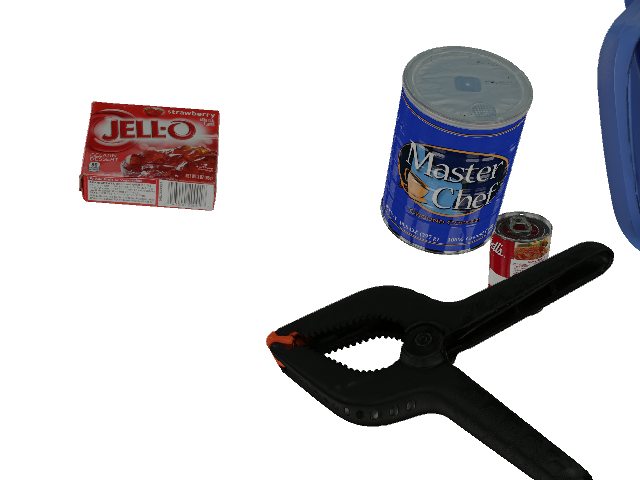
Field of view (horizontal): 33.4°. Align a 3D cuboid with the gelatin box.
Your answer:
[{"bbox_3d":[-0.114,-0.058,0.720,0.089,0.073,0.030,4,-43,-7],"label":"gelatin box"}]

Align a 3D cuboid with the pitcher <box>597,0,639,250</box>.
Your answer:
[{"bbox_3d":[0.238,-0.042,0.609,0.149,0.243,0.145,-3,22,15],"label":"pitcher"}]

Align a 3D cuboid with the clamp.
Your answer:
[{"bbox_3d":[0.072,0.061,0.634,0.210,0.164,0.036,6,-38,25],"label":"clamp"}]

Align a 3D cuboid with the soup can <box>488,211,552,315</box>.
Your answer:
[{"bbox_3d":[0.226,0.027,1.213,0.068,0.102,0.068,-2,29,1],"label":"soup can"}]

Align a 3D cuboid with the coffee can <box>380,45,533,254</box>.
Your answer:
[{"bbox_3d":[0.109,-0.073,0.879,0.102,0.140,0.103,4,44,-4],"label":"coffee can"}]
